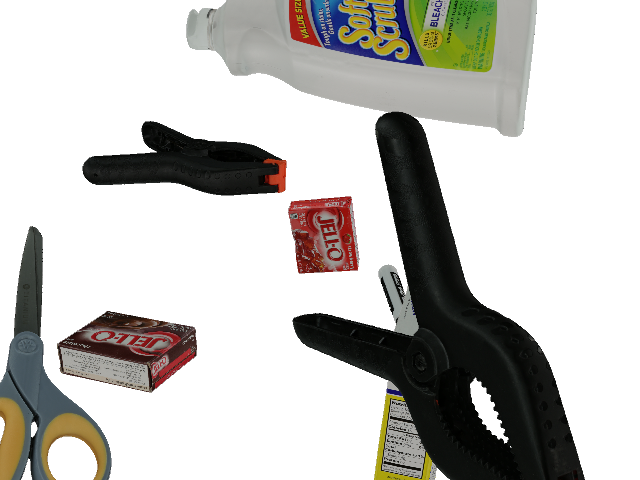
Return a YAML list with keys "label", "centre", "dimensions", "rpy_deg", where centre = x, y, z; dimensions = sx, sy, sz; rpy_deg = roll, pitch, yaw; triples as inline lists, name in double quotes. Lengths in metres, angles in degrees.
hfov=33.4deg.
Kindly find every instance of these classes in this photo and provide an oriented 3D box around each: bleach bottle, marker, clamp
- label: "bleach bottle"
  centre: [0.025, -0.137, 0.770]
  dimensions: [0.251, 0.102, 0.068]
  rpy_deg: [6, -26, 11]
- label: "marker"
  centre: [0.072, 0.058, 0.991]
  dimensions: [0.020, 0.020, 0.121]
  rpy_deg: [0, 26, -7]
- label: "clamp"
  centre: [0.063, 0.047, 0.534]
  dimensions: [0.036, 0.165, 0.210]
  rpy_deg: [-11, 42, -34]
- label: "clamp"
  centre: [-0.116, -0.065, 0.927]
  dimensions: [0.172, 0.039, 0.120]
  rpy_deg: [12, 33, 26]

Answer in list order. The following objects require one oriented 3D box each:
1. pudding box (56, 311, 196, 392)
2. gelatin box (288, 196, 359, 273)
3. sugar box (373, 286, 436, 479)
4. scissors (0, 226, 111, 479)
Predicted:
- label: "pudding box"
  centre: [-0.196, 0.112, 1.090]
  dimensions: [0.114, 0.039, 0.089]
  rpy_deg: [6, 20, 23]
- label: "gelatin box"
  centre: [0.005, -0.006, 1.260]
  dimensions: [0.073, 0.089, 0.030]
  rpy_deg: [-3, 29, 9]
- label: "sugar box"
  centre: [0.069, 0.126, 0.793]
  dimensions: [0.048, 0.176, 0.093]
  rpy_deg: [7, 28, 10]
- label: "scissors"
  centre: [-0.153, 0.075, 0.615]
  dimensions: [0.096, 0.201, 0.016]
  rpy_deg: [17, -44, -6]
